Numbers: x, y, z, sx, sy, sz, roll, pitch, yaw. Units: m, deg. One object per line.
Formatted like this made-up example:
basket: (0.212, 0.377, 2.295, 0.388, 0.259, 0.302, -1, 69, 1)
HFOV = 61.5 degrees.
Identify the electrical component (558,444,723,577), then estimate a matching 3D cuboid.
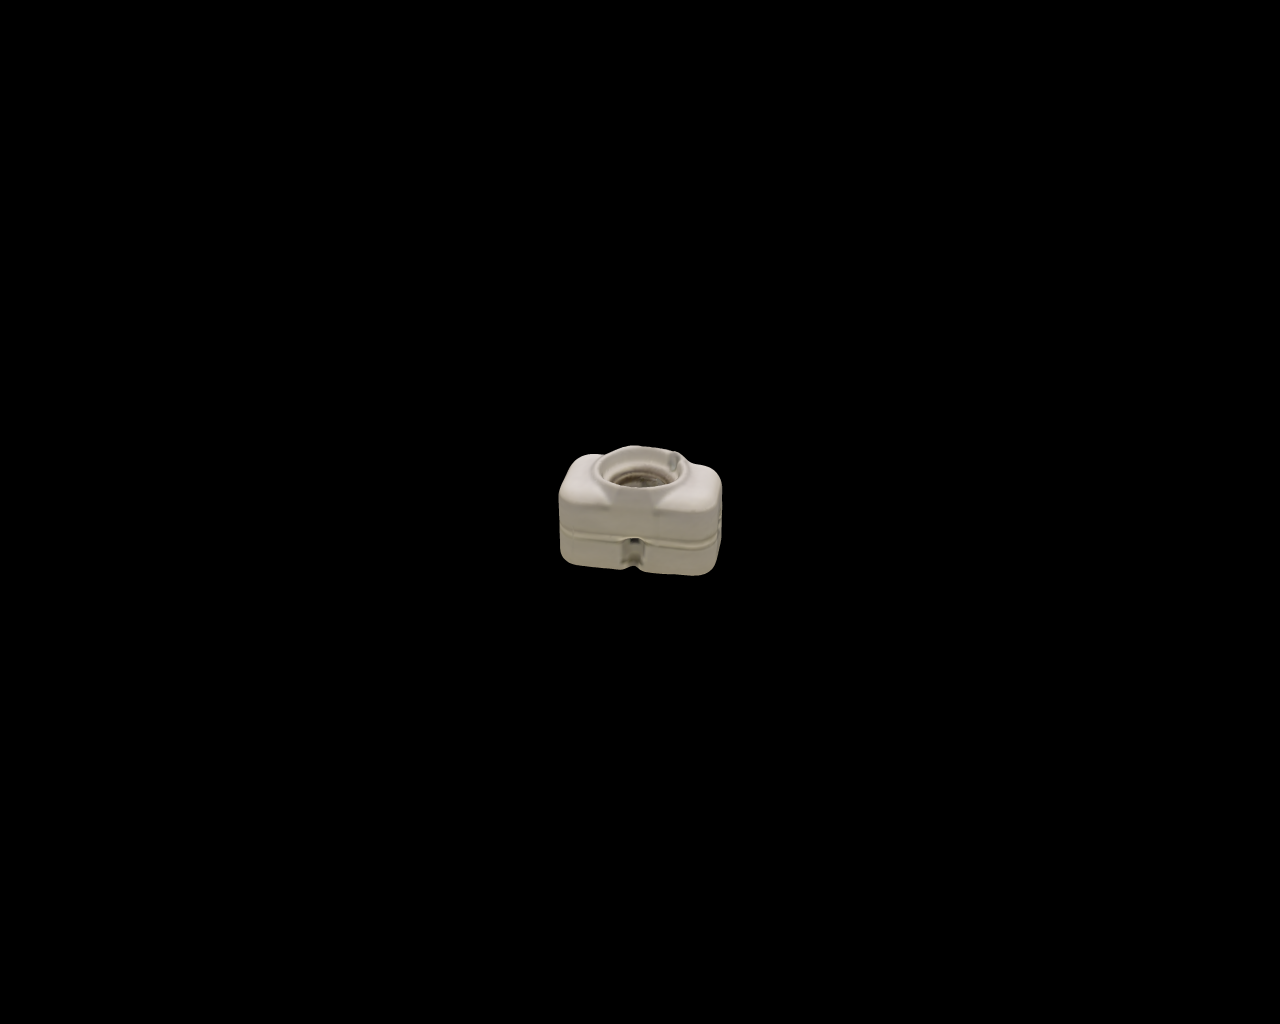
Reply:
electrical component: (0.001, -0.003, 0.650, 0.095, 0.059, 0.054, 6, 32, 9)
